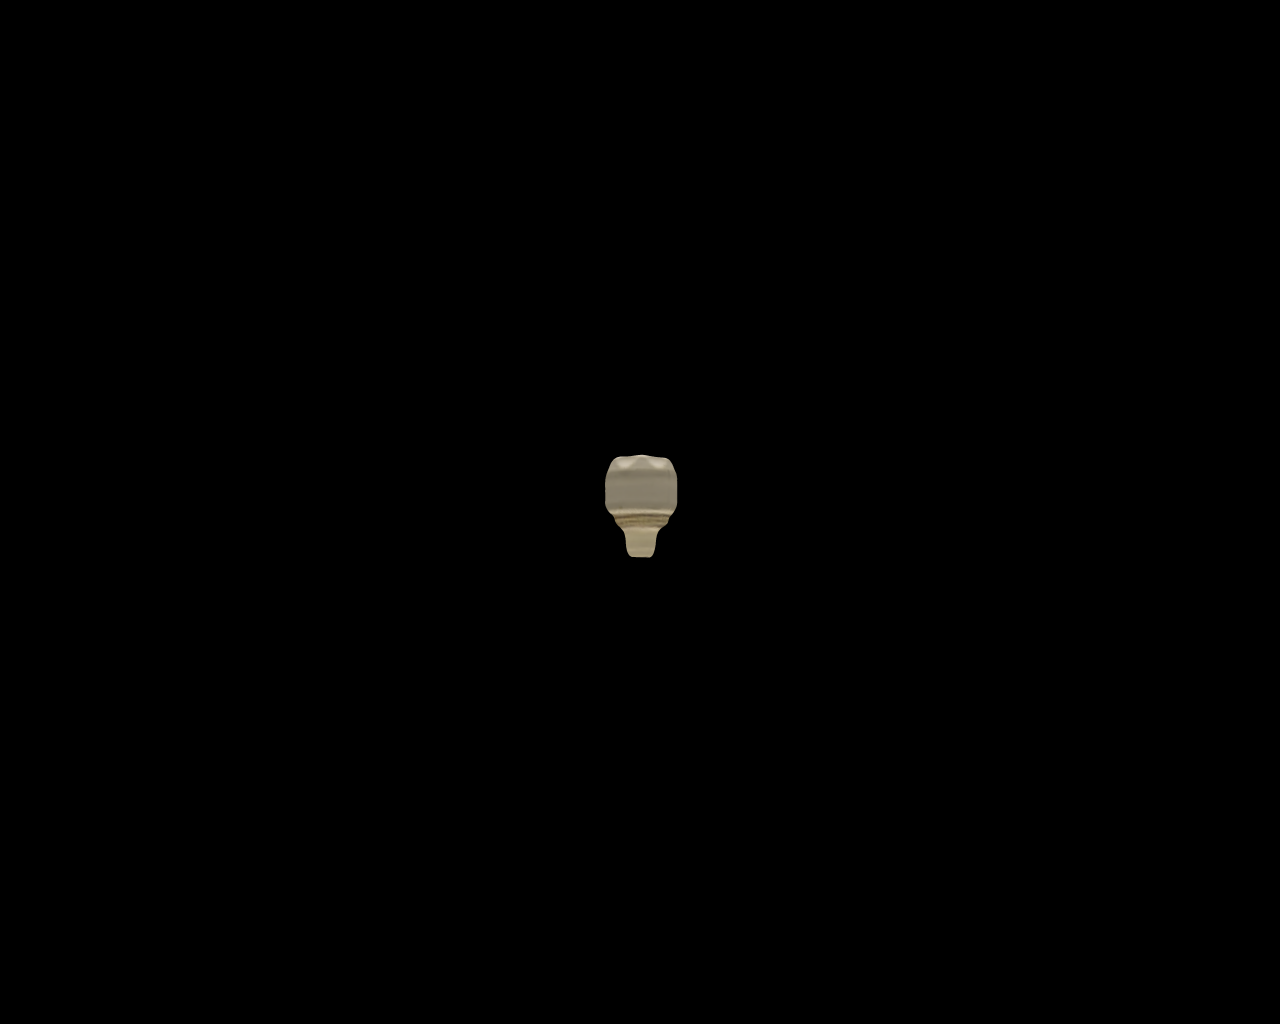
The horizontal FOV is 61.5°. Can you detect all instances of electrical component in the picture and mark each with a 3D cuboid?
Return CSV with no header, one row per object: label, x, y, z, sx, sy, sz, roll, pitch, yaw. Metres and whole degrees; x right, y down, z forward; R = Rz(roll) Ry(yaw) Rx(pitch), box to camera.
electrical component,0.001,-0.003,0.650,0.043,0.062,0.043,0,-5,0
